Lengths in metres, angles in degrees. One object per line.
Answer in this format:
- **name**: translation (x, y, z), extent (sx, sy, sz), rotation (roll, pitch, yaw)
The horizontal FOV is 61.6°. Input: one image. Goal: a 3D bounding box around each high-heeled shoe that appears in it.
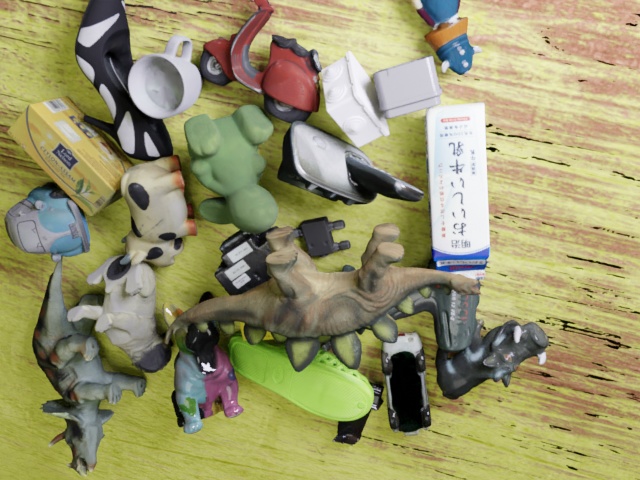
- **high-heeled shoe**: translation (-0.264, -0.235, 0.771), extent (0.145, 0.086, 0.248), rotation (19, 119, -2)

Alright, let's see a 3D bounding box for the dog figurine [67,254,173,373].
- **dog figurine**: translation (-0.309, 0.126, 0.936), extent (0.121, 0.172, 0.190), rotation (22, 160, 36)

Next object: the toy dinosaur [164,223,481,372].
- **toy dinosaur**: translation (-0.022, 0.087, 0.746), extent (0.472, 0.105, 0.198), rotation (-3, 116, 16)

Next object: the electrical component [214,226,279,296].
- **electrical component**: translation (-0.090, 0.044, 0.818), extent (0.115, 0.058, 0.134), rotation (-31, 106, 12)

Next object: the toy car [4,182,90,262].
- **toy car**: translation (-0.439, -0.029, 0.849), extent (0.162, 0.103, 0.109), rotation (23, 126, 39)

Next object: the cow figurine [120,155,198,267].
- **cow figurine**: translation (-0.259, -0.031, 0.834), extent (0.127, 0.086, 0.194), rotation (-9, 135, -9)

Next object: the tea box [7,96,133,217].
- **tea box**: translation (-0.370, -0.130, 0.823), extent (0.068, 0.098, 0.169), rotation (-37, 100, 21)

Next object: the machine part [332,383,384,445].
- **machine part**: translation (0.064, 0.307, 0.959), extent (0.084, 0.039, 0.138), rotation (15, 113, -2)

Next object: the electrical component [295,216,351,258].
- **electrical component**: translation (-0.002, -0.003, 0.850), extent (0.094, 0.021, 0.063), rotation (-10, 111, 13)

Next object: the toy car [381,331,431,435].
- **toy car**: translation (0.146, 0.247, 0.910), extent (0.074, 0.056, 0.201), rotation (-7, 112, 6)

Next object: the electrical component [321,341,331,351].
- **electrical component**: translation (0.004, 0.132, 0.892), extent (0.078, 0.045, 0.102), rotation (2, 113, 8)

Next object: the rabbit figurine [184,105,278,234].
- **rabbit figurine**: translation (-0.126, -0.078, 0.766), extent (0.159, 0.121, 0.170), rotation (-42, 70, 54)

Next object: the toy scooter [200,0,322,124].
- **toy scooter**: translation (-0.069, -0.250, 0.732), extent (0.184, 0.075, 0.135), rotation (29, 113, 3)

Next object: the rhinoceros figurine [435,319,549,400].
- **rhinoceros figurine**: translation (0.259, 0.180, 0.831), extent (0.190, 0.112, 0.073), rotation (-38, 99, 30)

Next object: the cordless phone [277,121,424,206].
- **cordless phone**: translation (0.037, -0.087, 0.702), extent (0.146, 0.184, 0.088), rotation (19, 97, -32)

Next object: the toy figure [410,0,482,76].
- **toy figure**: translation (0.158, -0.286, 0.684), extent (0.064, 0.058, 0.154), rotation (-15, 114, 22)

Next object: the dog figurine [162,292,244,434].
- **dog figurine**: translation (-0.211, 0.205, 0.930), extent (0.108, 0.191, 0.219), rotation (-11, 85, -23)

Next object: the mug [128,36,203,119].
- **mug**: translation (-0.204, -0.229, 0.746), extent (0.081, 0.107, 0.109), rotation (18, 111, 2)

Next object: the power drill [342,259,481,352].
- **power drill**: translation (0.142, 0.061, 0.825), extent (0.207, 0.086, 0.231), rotation (-9, 103, 6)

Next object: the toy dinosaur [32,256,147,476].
- **toy dinosaur**: translation (-0.453, 0.217, 0.978), extent (0.192, 0.131, 0.404), rotation (-11, 104, 14)
